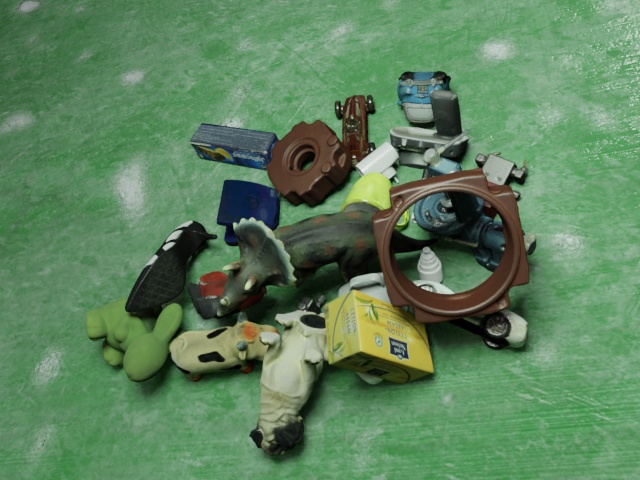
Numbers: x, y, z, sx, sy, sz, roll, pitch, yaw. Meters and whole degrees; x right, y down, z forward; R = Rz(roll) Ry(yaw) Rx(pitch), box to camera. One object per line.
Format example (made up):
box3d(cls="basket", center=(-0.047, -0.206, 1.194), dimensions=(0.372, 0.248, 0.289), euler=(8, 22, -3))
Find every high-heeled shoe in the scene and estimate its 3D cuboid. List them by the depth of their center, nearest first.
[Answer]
box3d(cls="high-heeled shoe", center=(-0.298, 0.043, 1.014), dimensions=(0.145, 0.086, 0.249), euler=(1, 34, 43))

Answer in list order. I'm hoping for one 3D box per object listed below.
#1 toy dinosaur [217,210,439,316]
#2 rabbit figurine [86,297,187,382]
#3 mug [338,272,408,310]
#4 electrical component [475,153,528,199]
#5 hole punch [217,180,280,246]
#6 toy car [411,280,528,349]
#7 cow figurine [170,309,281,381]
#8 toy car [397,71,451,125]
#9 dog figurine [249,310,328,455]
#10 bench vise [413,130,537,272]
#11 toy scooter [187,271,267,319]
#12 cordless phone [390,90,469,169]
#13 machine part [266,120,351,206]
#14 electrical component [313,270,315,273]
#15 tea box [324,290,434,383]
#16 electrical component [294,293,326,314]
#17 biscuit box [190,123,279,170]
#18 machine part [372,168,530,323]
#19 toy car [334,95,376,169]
box3d(cls="toy dinosaur", center=(0.019, 0.007, 0.869), dimensions=(0.405, 0.192, 0.131), euler=(-14, 82, -7))
box3d(cls="rabbit figurine", center=(-0.311, 0.183, 0.951), dimensions=(0.159, 0.121, 0.170), euler=(-22, 37, -24))
box3d(cls="mug", center=(0.081, 0.095, 0.897), dimensions=(0.107, 0.109, 0.081), euler=(-14, 57, 23))
box3d(cls="electrical component", center=(0.333, -0.124, 0.992), dimensions=(0.102, 0.045, 0.078), euler=(23, 96, 30))
box3d(cls="hole punch", center=(-0.142, -0.057, 1.066), dimensions=(0.116, 0.092, 0.142), euler=(-4, 54, 10))
box3d(cls="toy car", center=(0.228, 0.115, 0.854), dimensions=(0.202, 0.073, 0.056), euler=(22, 71, 27))
box3d(cls="cow figurine", center=(-0.158, 0.177, 0.900), dimensions=(0.195, 0.127, 0.085), euler=(-10, 60, 13))
box3d(cls="toy car", center=(0.210, -0.285, 1.087), dimensions=(0.109, 0.162, 0.102), euler=(2, 104, 10))
box3d(cls="dog figurine", center=(-0.037, 0.223, 0.853), dimensions=(0.121, 0.190, 0.172), euler=(23, 24, 29))
box3d(cls="bench vise", center=(0.233, -0.050, 0.869), dimensions=(0.129, 0.240, 0.224), euler=(-41, 41, -7))
box3d(cls="toy scooter", center=(-0.159, 0.089, 0.957), dimensions=(0.135, 0.075, 0.184), euler=(-23, 10, -18))
box3d(cls="cordless phone", center=(0.197, -0.214, 1.003), dimensions=(0.147, 0.184, 0.089), euler=(15, 70, 24))
box3d(cls="machine part", center=(-0.027, -0.157, 1.085), dimensions=(0.179, 0.056, 0.179), euler=(-13, 64, 28))
box3d(cls="electrical component", center=(-0.002, -0.003, 1.014), dimensions=(0.119, 0.047, 0.075), euler=(-45, 58, -10))
box3d(cls="tea box", center=(0.090, 0.150, 0.813), dimensions=(0.068, 0.169, 0.098), euler=(-32, 50, 35))
box3d(cls="electrical component", center=(-0.023, 0.126, 0.928), dimensions=(0.021, 0.063, 0.094), euler=(24, 67, 28))
box3d(cls="biscuit box", center=(-0.184, -0.205, 1.185), dimensions=(0.203, 0.059, 0.063), euler=(13, 63, 24))
box3d(cls="machine part", center=(0.185, 0.009, 0.771), dimensions=(0.202, 0.087, 0.200), euler=(-11, 100, 14))
box3d(cls="toy car", center=(0.073, -0.236, 1.134), dimensions=(0.089, 0.053, 0.202), euler=(-7, 59, 16))
